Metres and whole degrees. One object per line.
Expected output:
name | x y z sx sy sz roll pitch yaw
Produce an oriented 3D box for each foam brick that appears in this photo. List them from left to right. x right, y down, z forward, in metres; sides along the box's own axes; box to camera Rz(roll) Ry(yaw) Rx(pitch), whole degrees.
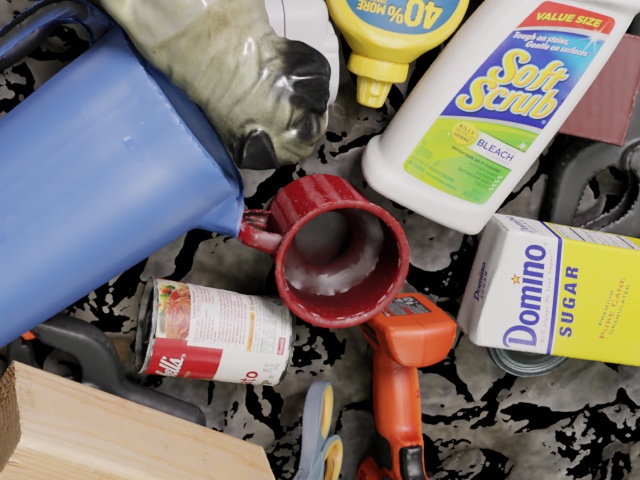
foam brick | 0.196 -0.109 0.746 0.051 0.053 0.078 15 102 12

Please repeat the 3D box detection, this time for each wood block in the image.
wood block | -0.137 0.173 0.740 0.205 0.090 0.091 26 107 -30

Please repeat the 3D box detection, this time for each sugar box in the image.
sugar box | 0.197 0.040 0.791 0.176 0.048 0.093 7 109 -18

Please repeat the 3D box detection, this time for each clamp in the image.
clamp | -0.160 0.110 0.772 0.120 0.039 0.171 -27 122 -9
clamp | 0.233 -0.072 0.798 0.210 0.036 0.164 -43 105 9

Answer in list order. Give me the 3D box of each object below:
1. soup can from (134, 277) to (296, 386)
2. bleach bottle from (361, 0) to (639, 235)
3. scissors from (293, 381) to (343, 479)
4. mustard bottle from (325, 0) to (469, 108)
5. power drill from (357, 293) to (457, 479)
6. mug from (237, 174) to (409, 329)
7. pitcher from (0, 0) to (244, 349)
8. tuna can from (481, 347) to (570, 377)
soup can | -0.075 0.066 0.759 0.102 0.068 0.068 8 109 -17
bleach bottle | 0.130 -0.124 0.694 0.102 0.068 0.251 25 120 -12
scissors | -0.012 0.156 0.758 0.016 0.201 0.096 -2 89 13
mustard bottle | 0.054 -0.181 0.697 0.096 0.058 0.192 10 109 -8
power drill | 0.065 0.142 0.772 0.057 0.184 0.188 -4 103 -14
mug | -0.005 0.001 0.743 0.117 0.081 0.093 9 109 -18
pitcher | -0.183 -0.026 0.671 0.243 0.149 0.145 -34 138 4
tuna can | 0.165 0.064 0.838 0.086 0.034 0.086 -5 113 -12
